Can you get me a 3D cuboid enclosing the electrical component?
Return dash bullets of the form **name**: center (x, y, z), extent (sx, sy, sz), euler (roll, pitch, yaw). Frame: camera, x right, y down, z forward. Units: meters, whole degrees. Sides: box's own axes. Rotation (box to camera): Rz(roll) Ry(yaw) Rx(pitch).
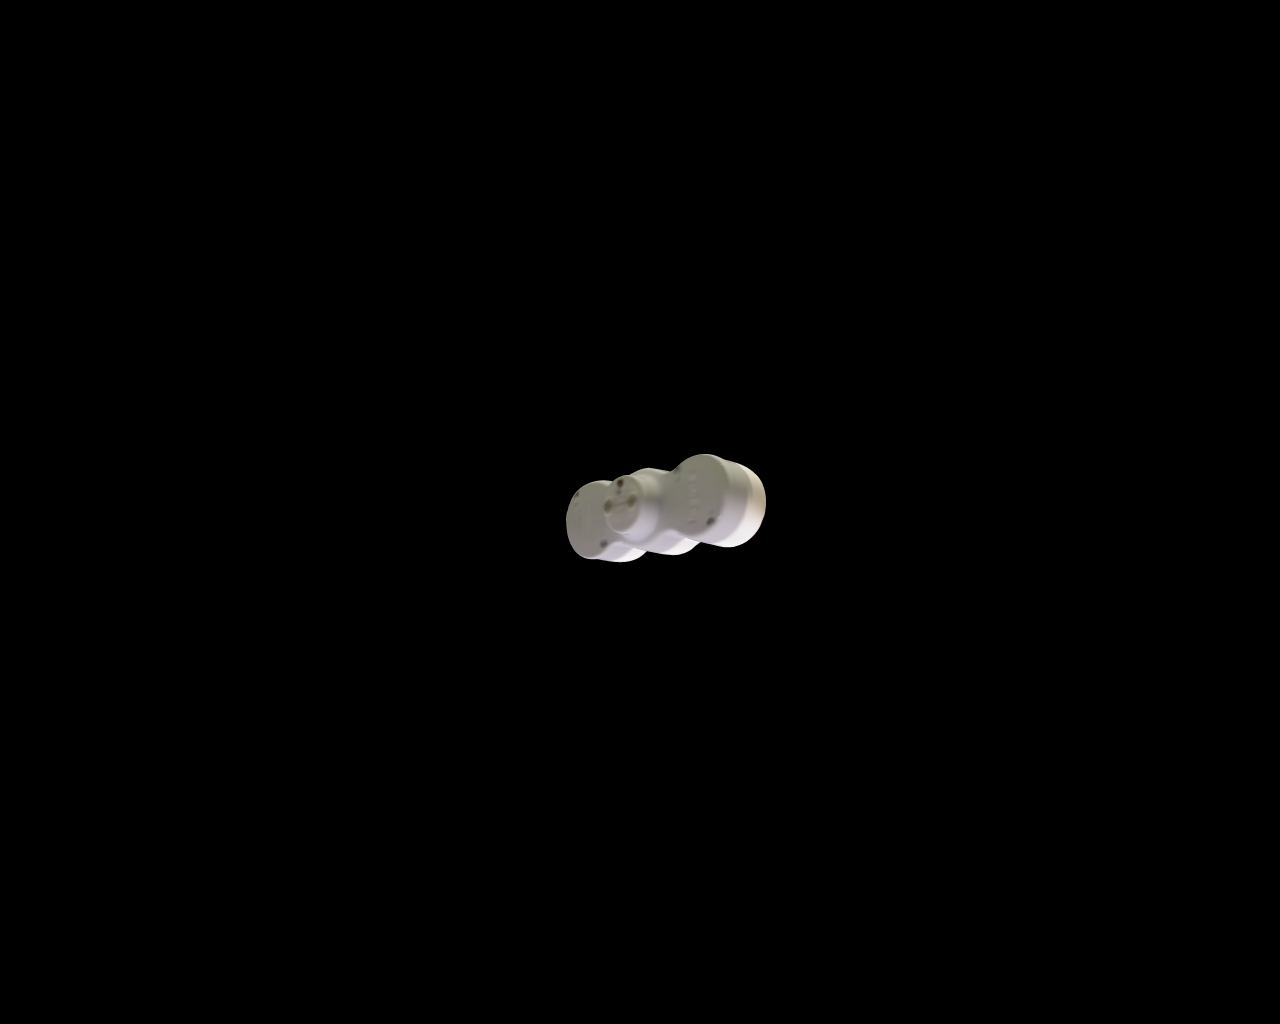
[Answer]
- **electrical component**: center (0.001, -0.003, 0.650), extent (0.138, 0.052, 0.074), euler (-11, -16, 42)
